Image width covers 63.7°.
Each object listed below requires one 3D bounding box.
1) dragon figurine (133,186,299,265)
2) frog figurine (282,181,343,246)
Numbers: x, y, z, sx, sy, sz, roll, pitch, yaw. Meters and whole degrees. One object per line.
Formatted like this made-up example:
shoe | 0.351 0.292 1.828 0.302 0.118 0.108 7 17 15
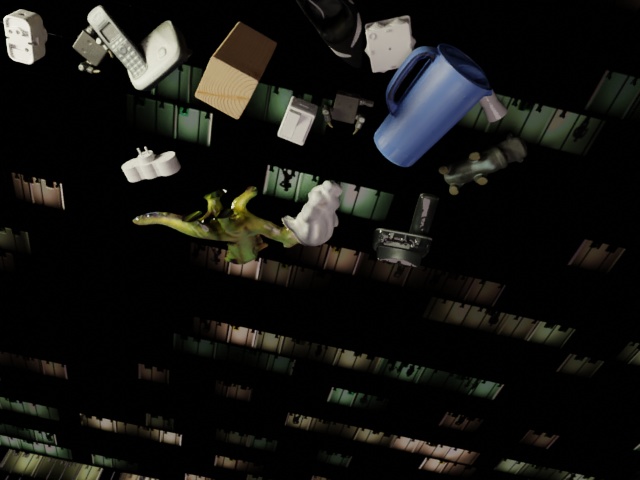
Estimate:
dragon figurine | -0.244 -0.009 1.322 0.409 0.125 0.237 -6 134 14
frog figurine | 0.004 -0.062 1.239 0.158 0.125 0.136 -36 149 19
